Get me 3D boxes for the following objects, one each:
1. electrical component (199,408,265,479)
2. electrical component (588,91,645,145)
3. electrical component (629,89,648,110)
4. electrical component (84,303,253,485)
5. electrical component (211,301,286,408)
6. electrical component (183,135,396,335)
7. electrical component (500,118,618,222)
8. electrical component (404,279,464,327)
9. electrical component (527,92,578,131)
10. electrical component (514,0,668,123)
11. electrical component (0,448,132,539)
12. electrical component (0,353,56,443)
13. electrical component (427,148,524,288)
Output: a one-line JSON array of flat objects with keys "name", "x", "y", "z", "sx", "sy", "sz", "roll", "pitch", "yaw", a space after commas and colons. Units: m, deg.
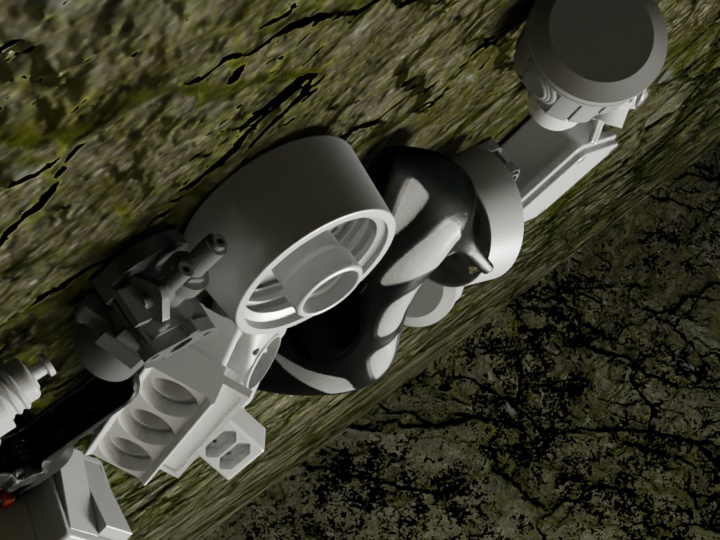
[{"name": "electrical component", "x": -0.126, "y": 0.140, "z": 0.990, "sx": 0.047, "sy": 0.066, "sz": 0.076, "roll": -40, "pitch": -161, "yaw": 13}, {"name": "electrical component", "x": 0.202, "y": -0.139, "z": 0.869, "sx": 0.077, "sy": 0.044, "sz": 0.079, "roll": -10, "pitch": 120, "yaw": -71}, {"name": "electrical component", "x": 0.235, "y": -0.160, "z": 0.985, "sx": 0.061, "sy": 0.035, "sz": 0.035, "roll": -29, "pitch": 167, "yaw": -35}, {"name": "electrical component", "x": -0.120, "y": 0.074, "z": 0.658, "sx": 0.121, "sy": 0.079, "sz": 0.063, "roll": -48, "pitch": -164, "yaw": 46}, {"name": "electrical component", "x": -0.074, "y": 0.042, "z": 0.719, "sx": 0.079, "sy": 0.044, "sz": 0.077, "roll": -48, "pitch": 163, "yaw": -52}, {"name": "electrical component", "x": -0.031, "y": -0.011, "z": 0.561, "sx": 0.108, "sy": 0.060, "sz": 0.108, "roll": -31, "pitch": 159, "yaw": -14}, {"name": "electrical component", "x": 0.158, "y": -0.093, "z": 0.942, "sx": 0.109, "sy": 0.056, "sz": 0.109, "roll": -44, "pitch": 169, "yaw": 30}, {"name": "electrical component", "x": 0.054, "y": 0.007, "z": 0.968, "sx": 0.080, "sy": 0.080, "sz": 0.051, "roll": -43, "pitch": 175, "yaw": 26}, {"name": "electrical component", "x": 0.149, "y": -0.130, "z": 0.770, "sx": 0.045, "sy": 0.045, "sz": 0.055, "roll": -34, "pitch": 170, "yaw": -23}, {"name": "electrical component", "x": 0.130, "y": -0.127, "z": 0.618, "sx": 0.080, "sy": 0.080, "sz": 0.051, "roll": -36, "pitch": 176, "yaw": -12}, {"name": "electrical component", "x": -0.199, "y": 0.156, "z": 0.709, "sx": 0.061, "sy": 0.096, "sz": 0.062, "roll": -40, "pitch": 141, "yaw": 11}, {"name": "electrical component", "x": -0.177, "y": 0.064, "z": 0.495, "sx": 0.078, "sy": 0.040, "sz": 0.040, "roll": -34, "pitch": 170, "yaw": -23}, {"name": "electrical component", "x": 0.077, "y": -0.037, "z": 0.799, "sx": 0.064, "sy": 0.099, "sz": 0.099, "roll": -21, "pitch": 161, "yaw": -43}]
